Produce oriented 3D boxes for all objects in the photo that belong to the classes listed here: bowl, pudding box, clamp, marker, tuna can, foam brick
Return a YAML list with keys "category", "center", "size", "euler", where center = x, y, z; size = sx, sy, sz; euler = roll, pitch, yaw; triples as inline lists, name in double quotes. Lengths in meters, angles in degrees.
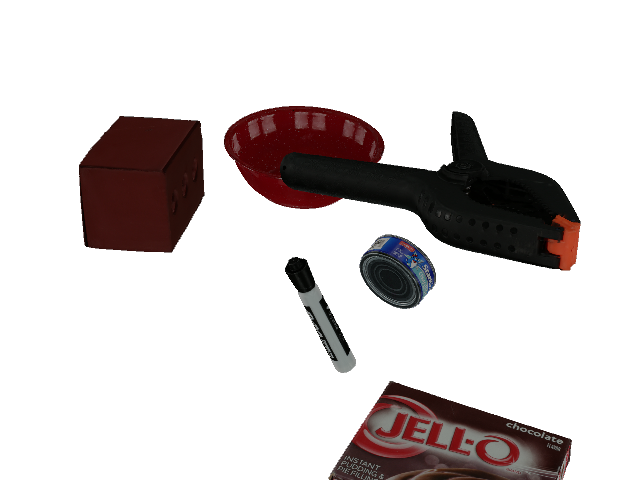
- category: "bowl"
  center: [-0.018, -0.078, 1.085]
  size: [0.162, 0.055, 0.162]
  euler: [2, 33, -2]
- category: "pudding box"
  center: [0.072, 0.130, 0.586]
  size: [0.114, 0.039, 0.089]
  euler: [17, 35, 18]
- category: "clamp"
  center: [0.081, -0.032, 0.698]
  size: [0.164, 0.036, 0.210]
  euler: [-14, 30, -23]
- category: "marker"
  center: [0.000, 0.060, 0.859]
  size: [0.020, 0.121, 0.020]
  euler: [-16, 36, 12]
- category: "tuna can"
  center: [0.088, 0.037, 1.225]
  size: [0.086, 0.086, 0.033]
  euler: [0, 37, 47]
- category: "foam brick"
  center: [-0.103, -0.034, 0.622]
  size: [0.051, 0.053, 0.078]
  euler: [5, 30, 7]
